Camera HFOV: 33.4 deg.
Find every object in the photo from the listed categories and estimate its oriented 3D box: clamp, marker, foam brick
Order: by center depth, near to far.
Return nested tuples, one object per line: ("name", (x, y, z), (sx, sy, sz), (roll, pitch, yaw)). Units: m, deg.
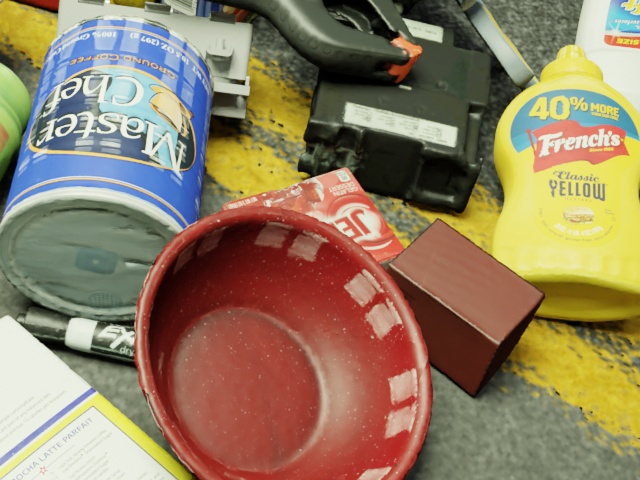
("marker", (-0.102, 0.056, 0.568), (0.121, 0.020, 0.020), (12, 49, -2))
("foam brick", (0.077, 0.037, 0.602), (0.078, 0.053, 0.051), (38, 53, 18))
("clamp", (-0.020, -0.150, 0.654), (0.171, 0.039, 0.120), (40, 59, 7))

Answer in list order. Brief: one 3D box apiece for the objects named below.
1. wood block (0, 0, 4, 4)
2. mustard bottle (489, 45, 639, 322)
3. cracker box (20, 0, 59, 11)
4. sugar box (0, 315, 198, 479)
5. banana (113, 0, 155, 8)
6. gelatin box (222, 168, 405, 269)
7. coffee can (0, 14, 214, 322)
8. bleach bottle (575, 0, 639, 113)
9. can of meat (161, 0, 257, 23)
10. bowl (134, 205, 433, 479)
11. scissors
("wood block", (-0.257, -0.128, 0.574), (0.091, 0.090, 0.205), (-3, 40, 34))
("mustard bottle", (0.157, -0.045, 0.666), (0.096, 0.058, 0.191), (5, 58, 7))
("cracker box", (-0.210, -0.272, 0.784), (0.164, 0.072, 0.213), (15, 50, 1))
("sugar box", (-0.120, 0.121, 0.493), (0.176, 0.048, 0.093), (35, 51, 21))
("banana", (-0.113, -0.219, 0.764), (0.037, 0.070, 0.197), (30, 46, -19))
("gelatin box", (-0.004, 0.001, 0.629), (0.089, 0.030, 0.073), (-18, 57, -25))
("coffee can", (-0.114, -0.041, 0.591), (0.102, 0.103, 0.140), (7, 49, -7))
("bleach bottle", (0.243, -0.150, 0.791), (0.102, 0.068, 0.250), (19, 52, 4))
("can of meat", (-0.068, -0.190, 0.738), (0.057, 0.084, 0.102), (27, 50, 10))
("bowl", (-0.025, 0.066, 0.534), (0.161, 0.055, 0.162), (14, 59, -25))
("scissors", (0.110, -0.171, 0.774), (0.016, 0.096, 0.202), (-36, 49, 15))
